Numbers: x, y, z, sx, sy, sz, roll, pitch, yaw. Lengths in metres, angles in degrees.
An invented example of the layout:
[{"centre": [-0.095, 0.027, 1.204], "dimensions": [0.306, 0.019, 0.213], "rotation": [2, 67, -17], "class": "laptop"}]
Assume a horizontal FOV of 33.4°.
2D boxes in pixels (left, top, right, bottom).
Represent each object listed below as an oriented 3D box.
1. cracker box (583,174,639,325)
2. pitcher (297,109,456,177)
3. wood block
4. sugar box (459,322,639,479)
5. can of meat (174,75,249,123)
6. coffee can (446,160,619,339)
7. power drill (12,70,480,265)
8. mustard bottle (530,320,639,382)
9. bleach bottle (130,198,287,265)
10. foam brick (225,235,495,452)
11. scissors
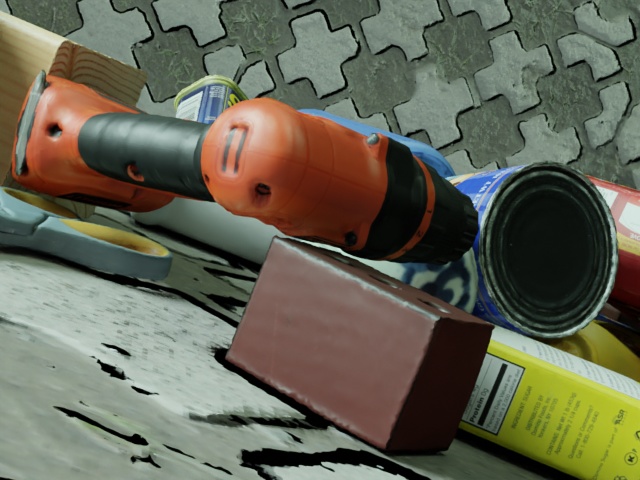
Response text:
[{"centre": [0.262, 0.034, 0.736], "dimensions": [0.164, 0.072, 0.213], "rotation": [23, -2, 42], "class": "cracker box"}, {"centre": [0.019, -0.046, 0.986], "dimensions": [0.145, 0.149, 0.243], "rotation": [38, -5, -23], "class": "pitcher"}, {"centre": [-0.215, -0.094, 0.591], "dimensions": [0.206, 0.091, 0.090], "rotation": [25, 5, 19], "class": "wood block"}, {"centre": [0.060, 0.056, 0.479], "dimensions": [0.176, 0.048, 0.093], "rotation": [20, 3, 7], "class": "sugar box"}, {"centre": [-0.072, -0.062, 0.823], "dimensions": [0.102, 0.058, 0.084], "rotation": [48, 29, -34], "class": "can of meat"}, {"centre": [0.099, 0.008, 0.668], "dimensions": [0.102, 0.103, 0.141], "rotation": [21, -12, -26], "class": "coffee can"}, {"centre": [-0.035, -0.031, 0.502], "dimensions": [0.188, 0.057, 0.184], "rotation": [10, -5, 35], "class": "power drill"}, {"centre": [0.176, 0.082, 0.705], "dimensions": [0.096, 0.058, 0.191], "rotation": [28, 6, 26], "class": "mustard bottle"}, {"centre": [-0.005, 0.001, 0.743], "dimensions": [0.250, 0.068, 0.102], "rotation": [25, 6, -14], "class": "bleach bottle"}, {"centre": [0.015, 0.038, 0.395], "dimensions": [0.078, 0.051, 0.052], "rotation": [25, 5, 31], "class": "foam brick"}, {"centre": [-0.142, -0.012, 0.440], "dimensions": [0.096, 0.016, 0.201], "rotation": [23, 3, 34], "class": "scissors"}]
